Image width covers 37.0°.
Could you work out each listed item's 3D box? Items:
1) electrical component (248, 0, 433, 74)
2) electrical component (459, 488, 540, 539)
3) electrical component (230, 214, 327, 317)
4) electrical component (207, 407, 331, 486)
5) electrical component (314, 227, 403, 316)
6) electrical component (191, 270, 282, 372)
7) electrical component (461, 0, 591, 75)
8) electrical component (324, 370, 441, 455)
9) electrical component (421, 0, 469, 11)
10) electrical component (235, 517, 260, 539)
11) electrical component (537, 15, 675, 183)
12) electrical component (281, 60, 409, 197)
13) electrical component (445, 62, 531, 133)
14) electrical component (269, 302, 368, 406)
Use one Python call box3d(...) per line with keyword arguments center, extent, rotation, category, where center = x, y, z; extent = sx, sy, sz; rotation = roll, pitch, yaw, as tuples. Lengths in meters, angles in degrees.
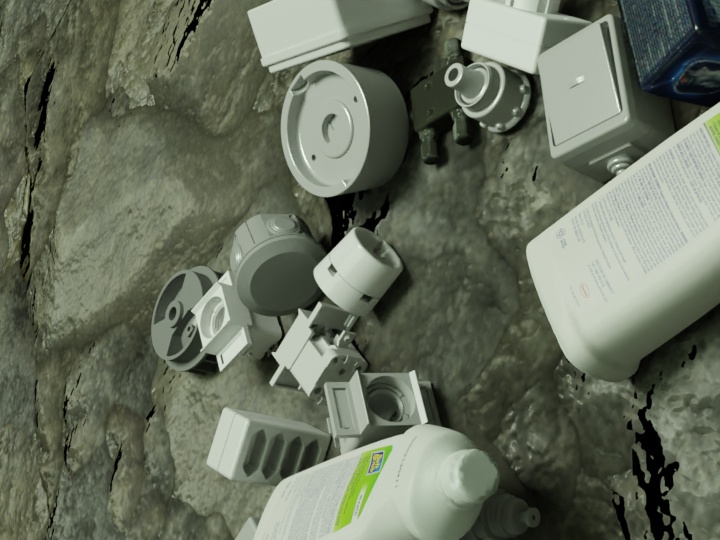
box3d(center=(-0.016, -0.209, 0.883), extent=(0.109, 0.109, 0.056), rotation=(-5, 106, 49), category="electrical component")
box3d(center=(0.081, 0.156, 0.686), extent=(0.078, 0.040, 0.040), rotation=(-10, 68, 48), category="electrical component")
box3d(center=(-0.068, -0.005, 0.895), extent=(0.080, 0.080, 0.051), rotation=(-54, 37, 21), category="electrical component")
box3d(center=(-0.082, 0.137, 0.852), extent=(0.076, 0.083, 0.047), rotation=(16, 88, 51), category="electrical component")
box3d(center=(0.000, 0.000, 0.832), extent=(0.047, 0.055, 0.055), rotation=(-49, 44, 21), category="electrical component")
box3d(center=(-0.105, 0.046, 0.930), extent=(0.042, 0.064, 0.081), rotation=(-46, 45, 31), category="electrical component")
box3d(center=(0.119, -0.182, 0.749), extent=(0.083, 0.047, 0.075), rotation=(36, 122, 50), category="electrical component")
box3d(center=(0.013, 0.105, 0.766), extent=(0.063, 0.081, 0.042), rotation=(119, 146, -50), category="electrical component")
box3d(center=(0.072, -0.224, 0.841), extent=(0.062, 0.043, 0.043), rotation=(39, 106, 48), category="electrical component")
box3d(center=(-0.081, 0.233, 0.820), extent=(0.047, 0.076, 0.083), rotation=(-58, 41, 17), category="electrical component")
box3d(center=(0.155, -0.103, 0.682), extent=(0.062, 0.061, 0.096), rotation=(-26, 57, 42), category="electrical component")
box3d(center=(-0.007, -0.114, 0.872), extent=(0.108, 0.060, 0.108), rotation=(8, 102, 47), category="electrical component")
box3d(center=(0.088, -0.129, 0.770), extent=(0.048, 0.062, 0.048), rotation=(-22, 60, 44), category="electrical component")
box3d(center=(-0.030, 0.070, 0.850), extent=(0.081, 0.042, 0.063), rotation=(-58, 43, 17), category="electrical component")
